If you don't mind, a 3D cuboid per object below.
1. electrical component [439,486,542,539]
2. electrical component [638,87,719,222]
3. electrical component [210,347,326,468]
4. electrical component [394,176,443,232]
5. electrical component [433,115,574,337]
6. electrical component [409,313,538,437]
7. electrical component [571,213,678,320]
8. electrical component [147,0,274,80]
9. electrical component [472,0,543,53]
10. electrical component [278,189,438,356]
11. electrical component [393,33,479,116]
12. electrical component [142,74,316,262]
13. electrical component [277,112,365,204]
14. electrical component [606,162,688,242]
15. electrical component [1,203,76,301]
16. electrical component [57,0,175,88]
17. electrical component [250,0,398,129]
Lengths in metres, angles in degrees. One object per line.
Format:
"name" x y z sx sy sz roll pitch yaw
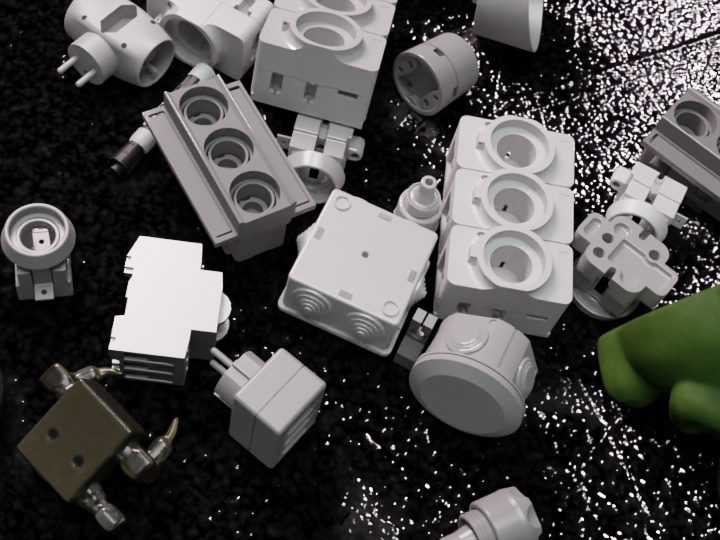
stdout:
"electrical component" 0.081 0.169 0.690 0.062 0.043 0.043 -20 66 -18
"electrical component" 0.289 -0.079 0.858 0.121 0.063 0.079 40 62 13
"electrical component" -0.069 0.079 0.701 0.077 0.065 0.047 38 61 12
"electrical component" 0.045 -0.048 0.797 0.035 0.061 0.035 4 60 -7
"electrical component" 0.109 -0.036 0.801 0.089 0.061 0.150 10 59 -4
"electrical component" 0.078 0.071 0.725 0.080 0.080 0.051 27 55 6
"electrical component" 0.188 0.002 0.797 0.078 0.057 0.058 40 62 13
"electrical component" -0.122 -0.198 0.860 0.089 0.050 0.055 29 59 7
"electrical component" 0.129 -0.237 0.903 0.064 0.099 0.099 12 59 5
"electrical component" 0.000 0.000 0.768 0.100 0.048 0.099 24 60 3
"electrical component" 0.063 -0.160 0.869 0.047 0.055 0.055 -34 71 -29
"electrical component" -0.097 -0.072 0.784 0.079 0.063 0.121 -23 67 -21
"electrical component" -0.033 -0.084 0.814 0.066 0.048 0.055 13 52 -2
"electrical component" 0.220 -0.046 0.837 0.066 0.048 0.055 29 52 7
"electrical component" -0.218 -0.013 0.733 0.048 0.055 0.066 -5 62 -13
"electrical component" -0.199 -0.170 0.834 0.077 0.043 0.079 36 61 11
"electrical component" -0.023 -0.188 0.843 0.089 0.061 0.150 15 44 -2
